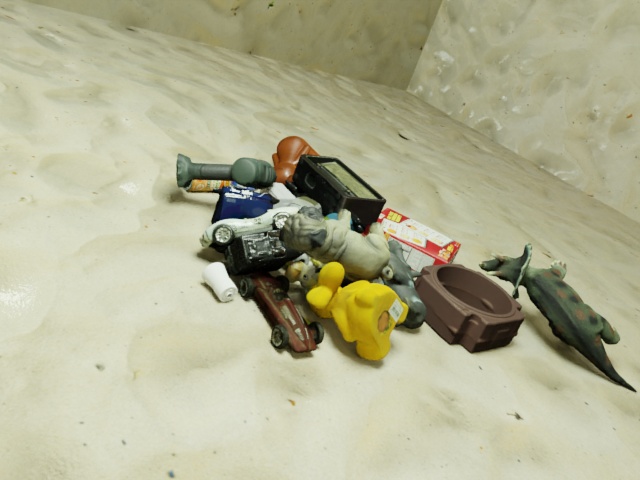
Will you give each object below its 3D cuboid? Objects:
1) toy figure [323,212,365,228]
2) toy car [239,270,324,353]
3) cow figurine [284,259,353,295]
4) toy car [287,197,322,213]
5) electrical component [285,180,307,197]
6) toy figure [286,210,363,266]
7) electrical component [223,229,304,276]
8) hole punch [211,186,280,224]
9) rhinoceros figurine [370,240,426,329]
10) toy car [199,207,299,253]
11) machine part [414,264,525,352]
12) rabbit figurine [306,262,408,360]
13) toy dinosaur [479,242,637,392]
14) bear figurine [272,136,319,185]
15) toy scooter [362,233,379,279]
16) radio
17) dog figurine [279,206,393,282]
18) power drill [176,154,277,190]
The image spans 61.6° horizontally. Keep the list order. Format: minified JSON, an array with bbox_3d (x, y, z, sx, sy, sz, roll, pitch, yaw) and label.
[{"bbox_3d":[0.063,-0.068,1.370,0.154,0.064,0.058,15,27,-11],"label":"toy figure"},{"bbox_3d":[-0.066,0.117,0.928,0.089,0.053,0.202,5,28,-36],"label":"toy car"},{"bbox_3d":[0.014,0.078,1.049,0.167,0.068,0.098,-5,41,-40],"label":"cow figurine"},{"bbox_3d":[-0.039,-0.044,1.206,0.109,0.102,0.161,28,28,12],"label":"toy car"},{"bbox_3d":[-0.045,-0.114,1.374,0.119,0.074,0.048,-4,36,-47],"label":"electrical component"},{"bbox_3d":[-0.001,-0.001,1.112,0.180,0.082,0.089,-31,32,-13],"label":"toy figure"},{"bbox_3d":[-0.099,0.023,0.996,0.134,0.115,0.058,-7,79,-27],"label":"electrical component"},{"bbox_3d":[-0.159,-0.040,1.104,0.142,0.115,0.092,11,35,-19],"label":"hole punch"},{"bbox_3d":[0.160,0.083,1.070,0.112,0.073,0.190,12,48,-35],"label":"rhinoceros figurine"},{"bbox_3d":[-0.132,-0.021,1.038,0.202,0.073,0.056,-12,78,-13],"label":"toy car"},{"bbox_3d":[0.308,0.135,1.129,0.201,0.087,0.202,-1,31,-37],"label":"machine part"},{"bbox_3d":[0.040,0.116,0.931,0.173,0.122,0.162,13,-21,45],"label":"rabbit figurine"},{"bbox_3d":[0.521,0.152,1.157,0.192,0.131,0.405,6,38,-47],"label":"toy dinosaur"},{"bbox_3d":[-0.075,-0.191,1.480,0.131,0.120,0.196,52,32,-44],"label":"bear figurine"},{"bbox_3d":[0.101,0.029,1.197,0.135,0.075,0.184,1,35,-34],"label":"toy scooter"},{"bbox_3d":[0.039,-0.124,1.288,0.131,0.073,0.230,1,32,-38],"label":"radio"},{"bbox_3d":[0.034,0.017,0.928,0.173,0.121,0.190,24,10,21],"label":"dog figurine"},{"bbox_3d":[-0.204,-0.144,1.188,0.207,0.086,0.232,8,5,-1],"label":"power drill"}]
